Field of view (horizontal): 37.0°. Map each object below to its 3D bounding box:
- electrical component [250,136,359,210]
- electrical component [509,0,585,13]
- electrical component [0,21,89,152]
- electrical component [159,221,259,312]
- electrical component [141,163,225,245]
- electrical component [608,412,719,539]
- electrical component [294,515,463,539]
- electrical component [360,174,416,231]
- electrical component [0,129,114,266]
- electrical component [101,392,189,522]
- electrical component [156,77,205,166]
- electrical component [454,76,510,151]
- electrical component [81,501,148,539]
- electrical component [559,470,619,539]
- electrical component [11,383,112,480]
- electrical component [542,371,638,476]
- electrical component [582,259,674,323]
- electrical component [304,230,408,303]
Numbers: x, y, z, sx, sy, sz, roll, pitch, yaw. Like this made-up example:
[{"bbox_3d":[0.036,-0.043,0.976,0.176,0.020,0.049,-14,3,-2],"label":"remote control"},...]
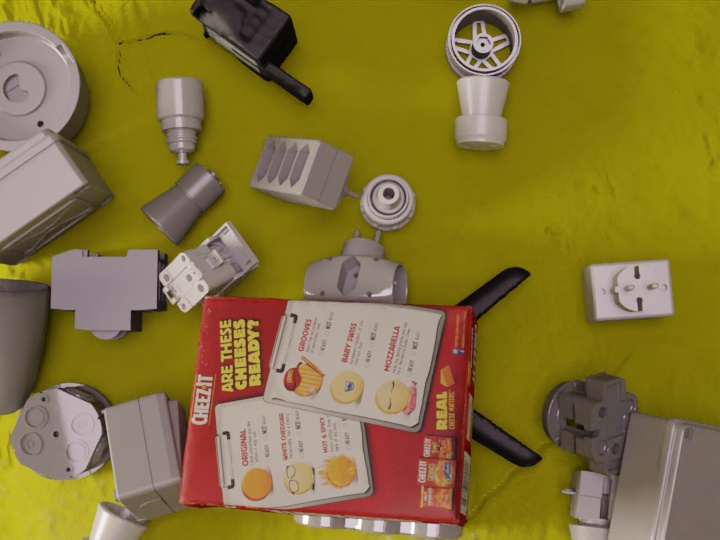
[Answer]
[{"bbox_3d":[-0.035,-0.075,0.896,0.076,0.083,0.047,23,85,-36],"label":"electrical component"},{"bbox_3d":[0.154,-0.256,0.913,0.057,0.058,0.078,-10,85,-3],"label":"electrical component"},{"bbox_3d":[-0.282,-0.148,0.906,0.108,0.060,0.108,0,85,1],"label":"electrical component"},{"bbox_3d":[-0.126,0.001,0.884,0.081,0.064,0.042,-40,83,40],"label":"electrical component"},{"bbox_3d":[-0.147,-0.059,0.908,0.044,0.044,0.065,45,82,4],"label":"electrical component"},{"bbox_3d":[0.261,0.175,0.855,0.109,0.056,0.108,14,85,-32],"label":"electrical component"},{"bbox_3d":[0.018,0.175,0.881,0.138,0.052,0.073,5,85,1],"label":"electrical component"},{"bbox_3d":[0.023,-0.059,0.895,0.048,0.062,0.048,0,85,1],"label":"electrical component"},{"bbox_3d":[-0.268,-0.056,0.875,0.109,0.108,0.056,-35,89,-2],"label":"electrical component"},{"bbox_3d":[-0.166,0.144,0.870,0.061,0.061,0.096,-17,59,-1],"label":"electrical component"},{"bbox_3d":[-0.152,-0.128,0.913,0.040,0.040,0.078,-3,86,0],"label":"electrical component"},{"bbox_3d":[0.103,-0.132,0.909,0.045,0.045,0.055,3,86,1],"label":"electrical component"},{"bbox_3d":[-0.206,0.224,0.883,0.045,0.045,0.055,26,86,3],"label":"electrical component"},{"bbox_3d":[0.197,0.195,0.882,0.066,0.048,0.055,7,78,1],"label":"electrical component"},{"bbox_3d":[-0.244,0.134,0.887,0.080,0.051,0.080,0,85,0],"label":"electrical component"},{"bbox_3d":[0.186,0.121,0.872,0.058,0.057,0.078,-10,102,-33],"label":"electrical component"},{"bbox_3d":[0.223,0.016,0.880,0.066,0.076,0.047,-4,85,0],"label":"electrical component"},{"bbox_3d":[0.000,0.000,0.896,0.077,0.043,0.079,1,59,19],"label":"electrical component"}]
